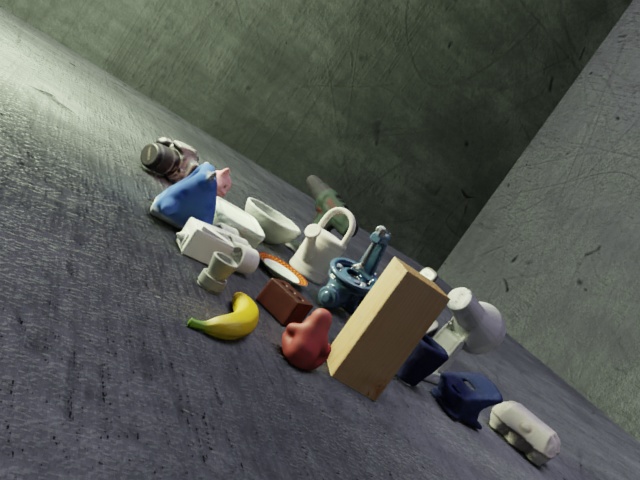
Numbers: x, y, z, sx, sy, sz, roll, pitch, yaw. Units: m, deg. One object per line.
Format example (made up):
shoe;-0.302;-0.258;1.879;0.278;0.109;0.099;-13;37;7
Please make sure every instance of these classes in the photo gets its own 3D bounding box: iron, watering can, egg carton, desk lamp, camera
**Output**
iron;-0.254;-0.101;1.156;0.119;0.141;0.257;31;8;-21
watering can;0.015;0.006;1.424;0.101;0.194;0.173;35;8;7
egg carton;0.433;0.405;1.211;0.150;0.069;0.108;39;9;31
desk lamp;0.295;0.212;1.271;0.204;0.213;0.117;27;11;-43
camera;-0.383;-0.210;1.432;0.142;0.101;0.137;39;9;28

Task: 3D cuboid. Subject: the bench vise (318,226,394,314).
bench vise;0.093;0.062;1.322;0.121;0.219;0.208;35;8;6

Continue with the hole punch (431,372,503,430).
hole punch;0.292;0.307;1.140;0.101;0.091;0.108;31;8;-22

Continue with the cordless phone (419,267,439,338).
cordless phone;0.261;0.170;1.491;0.094;0.185;0.147;26;11;-47

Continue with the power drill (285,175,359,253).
power drill;-0.007;-0.049;1.614;0.228;0.208;0.076;39;9;31

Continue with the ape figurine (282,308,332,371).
ape figurine;-0.012;0.144;0.861;0.077;0.092;0.076;35;8;9

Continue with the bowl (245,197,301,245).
bowl;-0.136;-0.037;1.500;0.167;0.074;0.167;34;8;-5

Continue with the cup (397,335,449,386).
cup;0.185;0.232;1.137;0.092;0.095;0.117;28;10;-37

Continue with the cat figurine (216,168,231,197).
cat figurine;-0.267;-0.134;1.386;0.067;0.117;0.128;39;9;31
